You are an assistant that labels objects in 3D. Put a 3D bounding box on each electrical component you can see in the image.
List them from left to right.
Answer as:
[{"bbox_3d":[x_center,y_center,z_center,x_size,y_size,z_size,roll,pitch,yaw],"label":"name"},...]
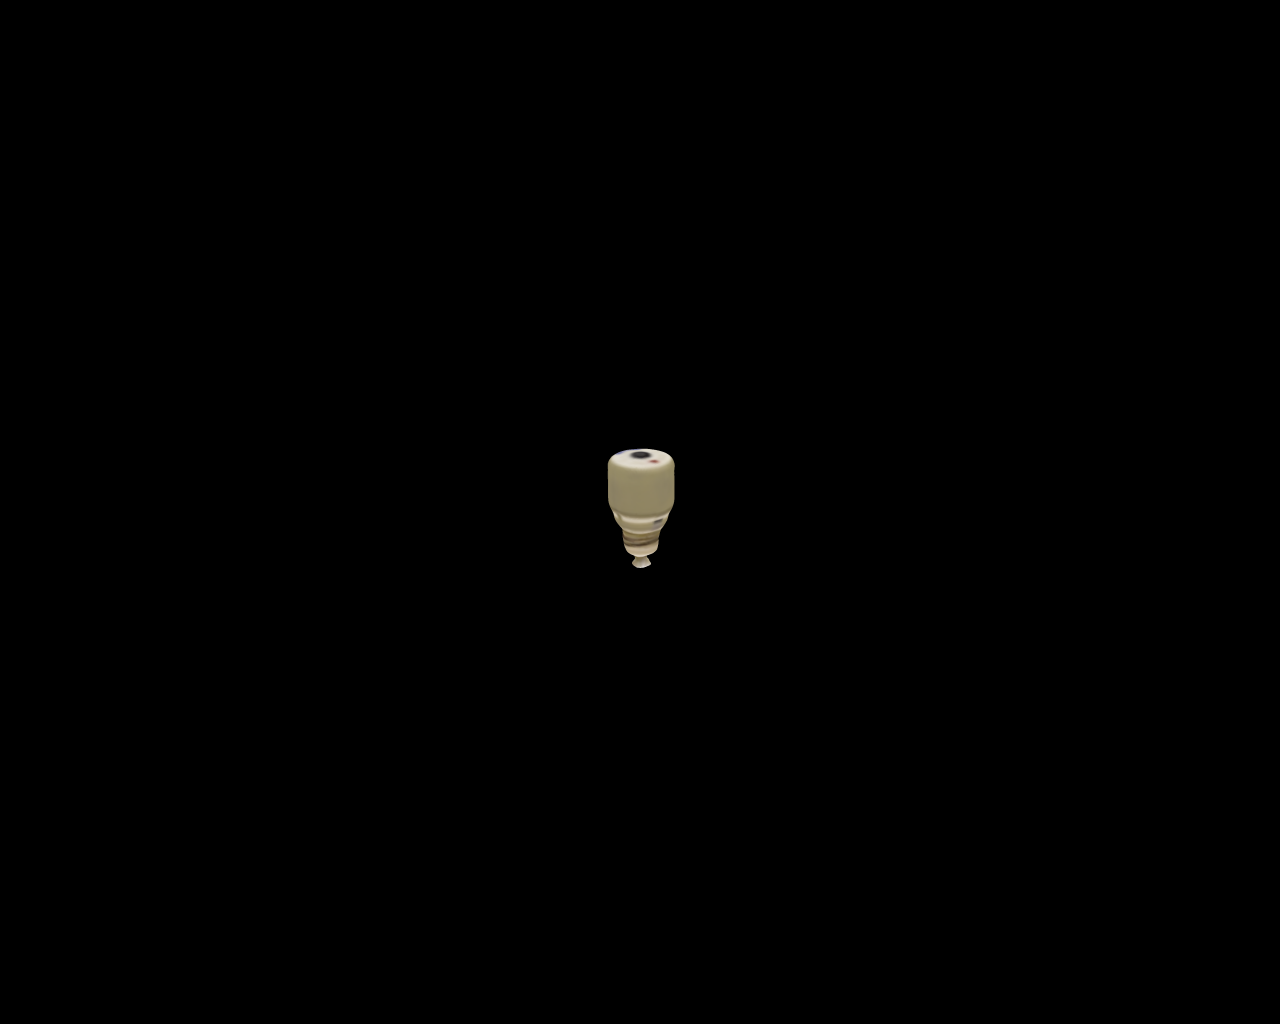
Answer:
[{"bbox_3d":[0.001,-0.003,0.650,0.040,0.078,0.040,0,23,0],"label":"electrical component"}]
